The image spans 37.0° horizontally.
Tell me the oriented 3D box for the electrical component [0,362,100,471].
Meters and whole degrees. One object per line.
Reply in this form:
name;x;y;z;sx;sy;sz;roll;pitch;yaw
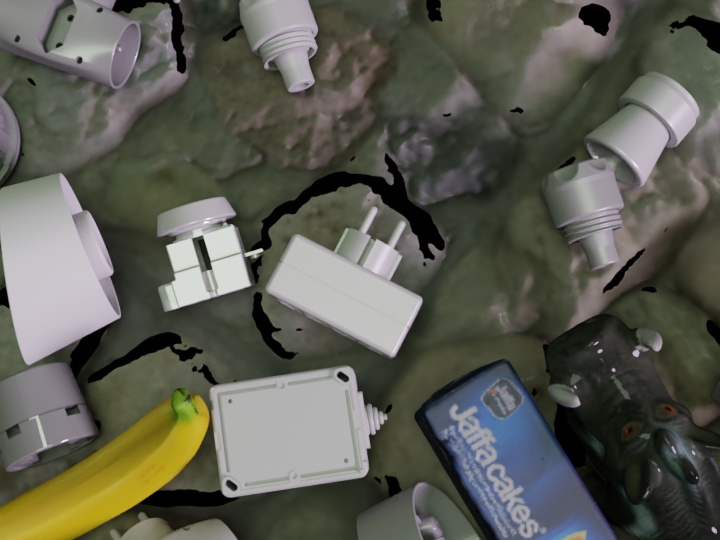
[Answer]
electrical component;-0.185;0.084;0.624;0.055;0.055;0.047;-23;79;-1

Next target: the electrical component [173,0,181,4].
electrical component;-0.110;-0.203;0.663;0.077;0.044;0.079;-11;82;0

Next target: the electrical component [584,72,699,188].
electrical component;0.168;-0.084;0.639;0.045;0.045;0.055;41;85;6

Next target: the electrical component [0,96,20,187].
electrical component;-0.251;-0.081;0.648;0.080;0.051;0.080;0;82;2

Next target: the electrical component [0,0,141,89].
electrical component;-0.173;-0.160;0.660;0.077;0.043;0.079;19;84;4

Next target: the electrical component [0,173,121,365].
electrical component;-0.178;-0.003;0.614;0.064;0.099;0.099;-22;82;-8

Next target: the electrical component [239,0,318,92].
electrical component;-0.046;-0.140;0.654;0.043;0.043;0.062;-19;84;-1

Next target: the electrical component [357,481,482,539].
electrical component;0.040;0.167;0.586;0.064;0.099;0.099;-22;82;5

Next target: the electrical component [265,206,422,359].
electrical component;0.000;0.000;0.632;0.083;0.047;0.075;27;84;5

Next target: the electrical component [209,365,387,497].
electrical component;-0.032;0.091;0.614;0.096;0.061;0.061;-9;81;0

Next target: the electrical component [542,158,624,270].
electrical component;0.135;-0.032;0.634;0.043;0.043;0.062;-17;84;-1

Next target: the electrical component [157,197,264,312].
electrical component;-0.092;-0.011;0.638;0.066;0.048;0.055;-17;90;-1

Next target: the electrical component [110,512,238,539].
electrical component;-0.114;0.168;0.611;0.077;0.043;0.079;-27;46;-27

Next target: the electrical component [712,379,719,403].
electrical component;0.263;0.058;0.616;0.100;0.048;0.099;30;85;5
